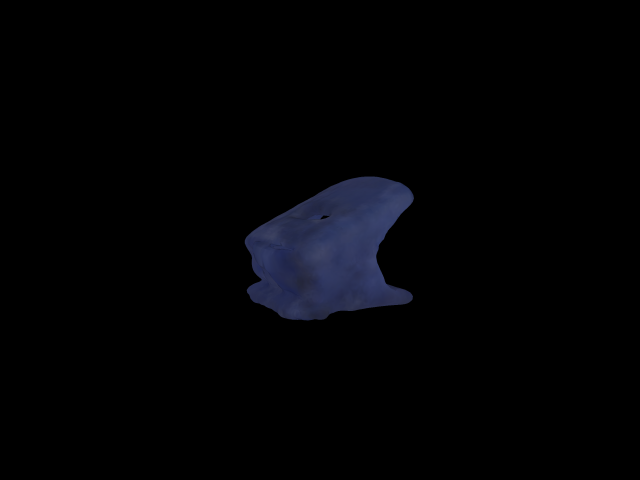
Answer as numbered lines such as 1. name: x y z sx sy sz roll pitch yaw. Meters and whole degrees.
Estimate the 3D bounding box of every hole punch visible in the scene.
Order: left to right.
1. hole punch: 0.004 0.001 0.400 0.101 0.091 0.108 -4 7 -29
